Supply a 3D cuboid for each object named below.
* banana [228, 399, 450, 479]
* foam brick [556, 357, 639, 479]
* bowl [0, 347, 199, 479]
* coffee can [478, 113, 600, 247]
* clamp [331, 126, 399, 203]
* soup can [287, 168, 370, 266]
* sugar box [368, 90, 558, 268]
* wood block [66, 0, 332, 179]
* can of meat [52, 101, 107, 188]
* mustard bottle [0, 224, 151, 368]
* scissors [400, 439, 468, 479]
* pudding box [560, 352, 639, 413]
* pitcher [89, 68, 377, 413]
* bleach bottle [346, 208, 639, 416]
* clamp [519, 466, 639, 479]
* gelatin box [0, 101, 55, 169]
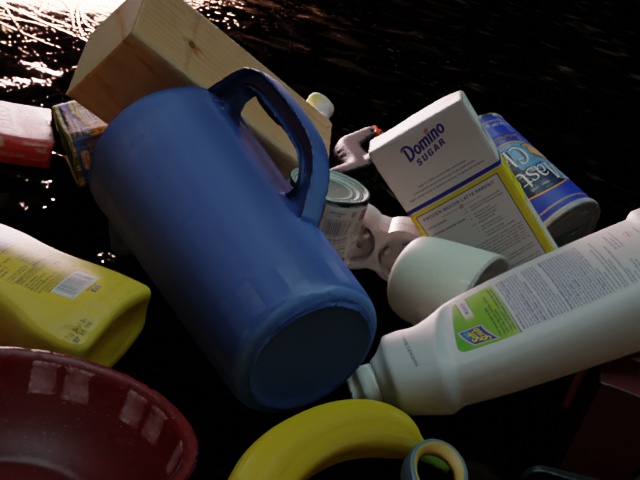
[{"bbox_3d":[0.002,0.131,0.644,0.197,0.037,0.070,-8,34,-45],"label":"banana"},{"bbox_3d":[0.204,0.126,0.747,0.051,0.078,0.053,22,23,6],"label":"foam brick"},{"bbox_3d":[-0.146,0.113,0.543,0.162,0.055,0.162,16,16,-5],"label":"bowl"},{"bbox_3d":[0.188,-0.043,1.046,0.102,0.103,0.140,-7,46,-44],"label":"coffee can"},{"bbox_3d":[0.051,-0.073,1.138,0.164,0.036,0.210,12,27,-13],"label":"clamp"},{"bbox_3d":[-0.006,0.001,0.848,0.068,0.102,0.068,14,24,-7],"label":"soup can"},{"bbox_3d":[0.126,-0.031,0.912,0.176,0.093,0.048,57,17,-14],"label":"sugar box"},{"bbox_3d":[-0.095,-0.110,0.897,0.206,0.090,0.090,37,36,-27],"label":"wood block"},{"bbox_3d":[-0.189,-0.095,0.962,0.083,0.057,0.102,-17,34,-15],"label":"can of meat"},{"bbox_3d":[-0.215,0.027,0.699,0.192,0.058,0.096,23,30,12],"label":"mustard bottle"},{"bbox_3d":[0.048,0.168,0.605,0.201,0.016,0.096,-9,49,-45],"label":"scissors"},{"bbox_3d":[0.248,0.099,0.822,0.113,0.090,0.039,-1,29,-37],"label":"pudding box"},{"bbox_3d":[-0.057,-0.004,0.755,0.144,0.149,0.243,-20,46,-21],"label":"pitcher"},{"bbox_3d":[0.137,0.060,0.747,0.250,0.068,0.102,-19,30,-3],"label":"bleach bottle"},{"bbox_3d":[0.210,0.177,0.689,0.171,0.039,0.120,0,34,-46],"label":"clamp"},{"bbox_3d":[-0.281,-0.099,0.969,0.073,0.030,0.089,8,24,-20],"label":"gelatin box"}]
